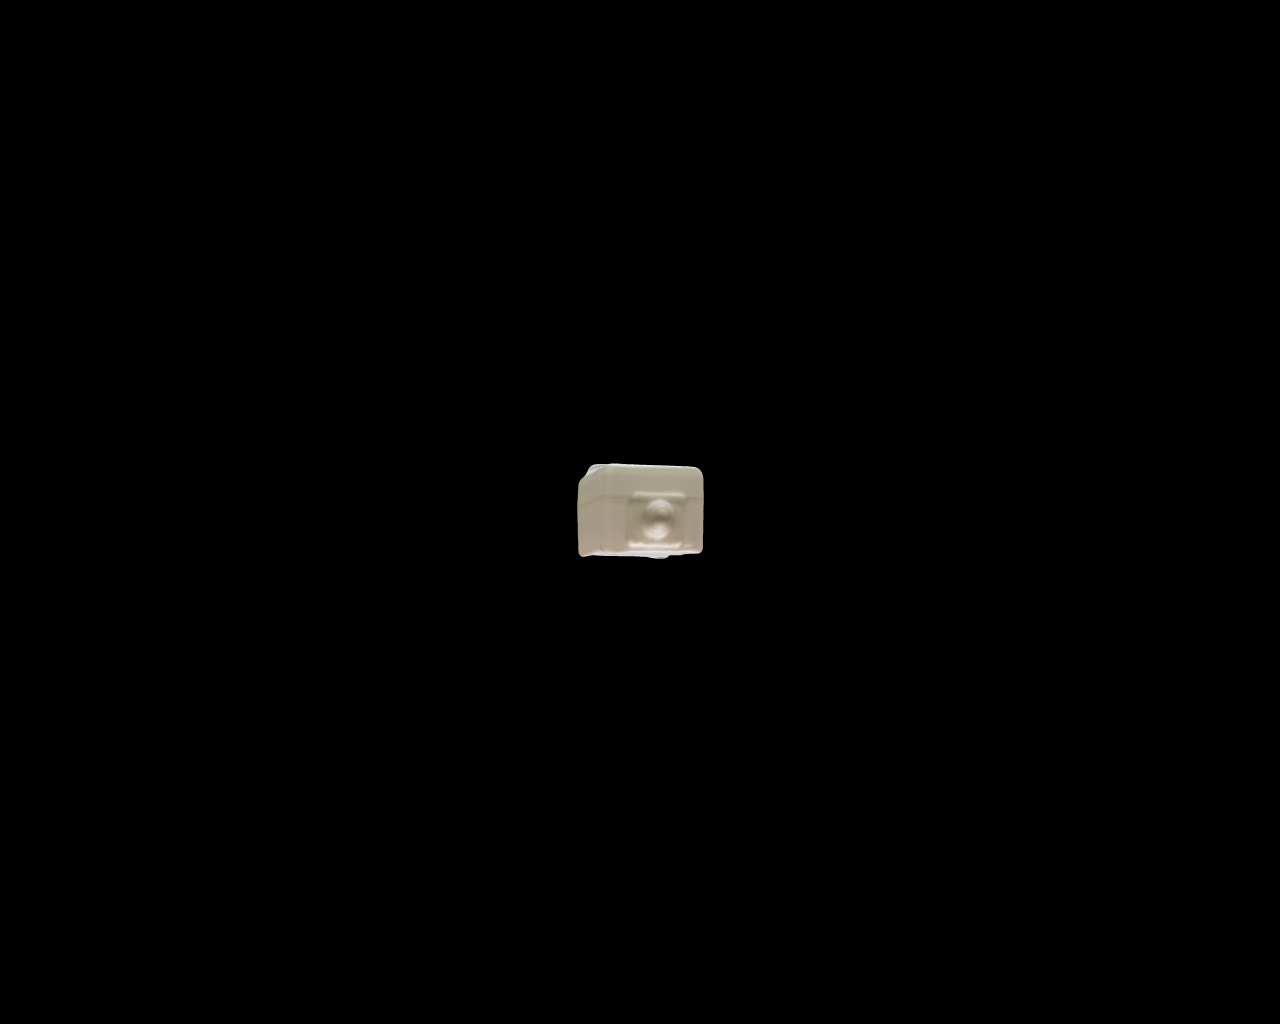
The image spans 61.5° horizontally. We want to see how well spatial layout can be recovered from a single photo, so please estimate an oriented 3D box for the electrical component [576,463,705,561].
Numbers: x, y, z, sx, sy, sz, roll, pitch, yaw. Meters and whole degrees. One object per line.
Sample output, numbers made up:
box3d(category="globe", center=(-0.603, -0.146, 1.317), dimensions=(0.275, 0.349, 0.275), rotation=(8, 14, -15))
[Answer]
box3d(category="electrical component", center=(0.001, -0.003, 0.650), dimensions=(0.062, 0.061, 0.096), rotation=(1, -5, -15))
